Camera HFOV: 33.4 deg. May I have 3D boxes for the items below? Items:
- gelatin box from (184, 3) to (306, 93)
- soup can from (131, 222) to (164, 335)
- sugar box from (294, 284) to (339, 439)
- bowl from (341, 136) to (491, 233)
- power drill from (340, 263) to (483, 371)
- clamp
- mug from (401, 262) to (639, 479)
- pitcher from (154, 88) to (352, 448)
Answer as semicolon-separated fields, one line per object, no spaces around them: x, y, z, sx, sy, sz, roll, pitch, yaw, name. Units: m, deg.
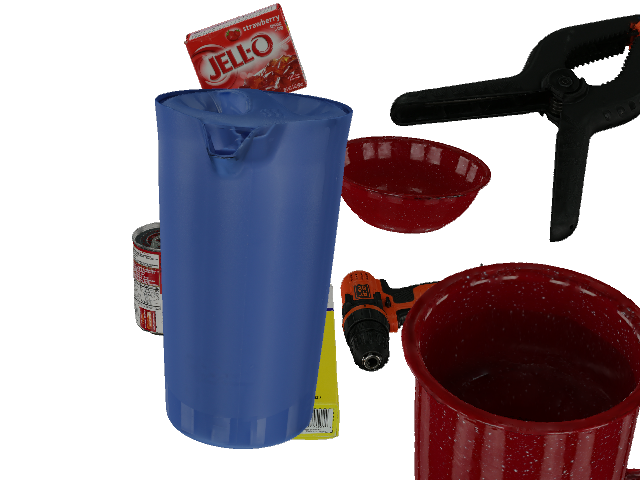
-0.065;-0.156;0.928;0.089;0.073;0.030;-18;23;5;gelatin box
-0.162;0.040;1.120;0.068;0.102;0.068;2;25;-1;soup can
-0.032;0.101;0.942;0.093;0.048;0.176;1;34;-3;sugar box
0.083;-0.050;1.042;0.162;0.055;0.162;3;25;-2;bowl
0.117;0.084;1.207;0.187;0.057;0.184;-3;27;-2;power drill
0.179;-0.095;0.775;0.209;0.165;0.036;-31;-30;-17;clamp
0.089;0.069;0.406;0.117;0.081;0.093;5;36;11;mug
-0.050;0.014;0.761;0.148;0.243;0.145;-8;21;-36;pitcher
